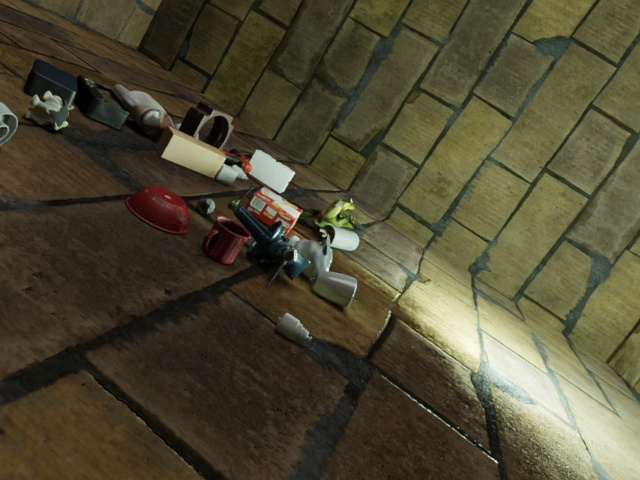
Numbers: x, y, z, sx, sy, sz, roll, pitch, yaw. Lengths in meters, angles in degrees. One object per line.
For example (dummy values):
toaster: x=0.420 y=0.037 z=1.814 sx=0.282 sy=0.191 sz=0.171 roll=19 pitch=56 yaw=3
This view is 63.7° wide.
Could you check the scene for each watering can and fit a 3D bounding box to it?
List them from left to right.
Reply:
watering can: x=-0.610 y=-0.449 z=1.892 sx=0.227 sy=0.104 sz=0.343 roll=45 pitch=3 yaw=26

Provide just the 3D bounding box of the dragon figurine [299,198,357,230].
dragon figurine: x=0.006 y=-0.096 z=1.916 sx=0.242 sy=0.123 sz=0.407 roll=-4 pitch=-11 yaw=14

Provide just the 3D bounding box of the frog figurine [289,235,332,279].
frog figurine: x=-0.052 y=0.044 z=1.437 sx=0.159 sy=0.124 sz=0.135 roll=1 pitch=-18 yaw=11
